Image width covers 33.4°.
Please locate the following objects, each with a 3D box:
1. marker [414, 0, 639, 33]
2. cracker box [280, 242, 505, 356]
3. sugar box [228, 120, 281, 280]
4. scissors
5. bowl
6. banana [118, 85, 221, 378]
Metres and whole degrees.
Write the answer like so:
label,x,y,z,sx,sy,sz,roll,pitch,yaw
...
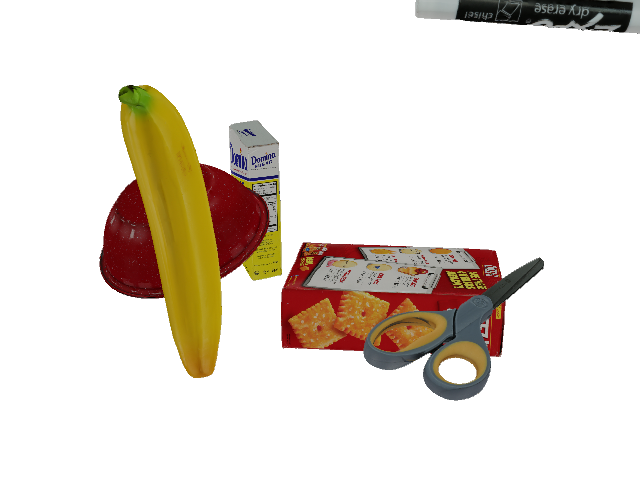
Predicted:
label,x,y,z,sx,sy,sz,roll,pitch,yaw
marker,0.097,-0.088,0.401,0.121,0.020,0.020,5,0,2
cracker box,0.075,0.059,1.092,0.214,0.072,0.164,3,16,6
sugar box,-0.081,-0.050,1.312,0.048,0.176,0.093,-11,26,-16
scissors,0.123,0.063,0.777,0.201,0.016,0.096,-16,41,-32
bowl,-0.130,-0.022,0.947,0.162,0.055,0.162,-12,37,9
banana,-0.089,-0.013,0.629,0.037,0.198,0.069,-2,33,15
